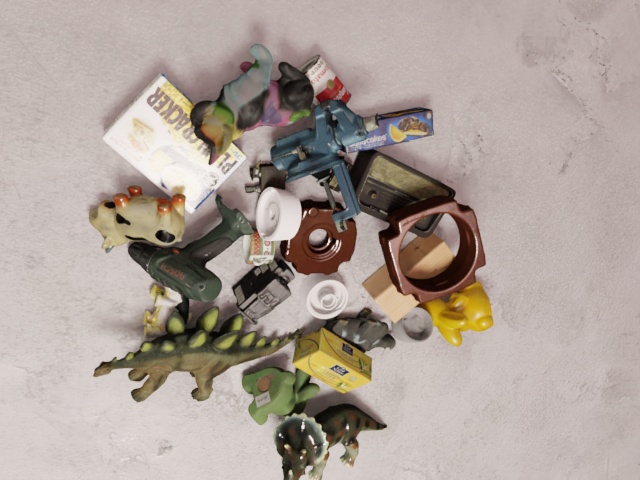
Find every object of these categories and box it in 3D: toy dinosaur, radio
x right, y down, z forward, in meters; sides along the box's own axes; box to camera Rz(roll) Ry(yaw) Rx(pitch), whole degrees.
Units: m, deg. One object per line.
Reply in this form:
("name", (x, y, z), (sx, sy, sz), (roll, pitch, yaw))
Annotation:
("toy dinosaur", (0.032, 0.467, 1.312), (0.405, 0.131, 0.192), (-17, 131, -41))
("toy dinosaur", (-0.240, 0.242, 1.147), (0.471, 0.105, 0.198), (4, 125, -43))
("radio", (0.171, -0.101, 1.181), (0.229, 0.073, 0.131), (22, 103, -23))

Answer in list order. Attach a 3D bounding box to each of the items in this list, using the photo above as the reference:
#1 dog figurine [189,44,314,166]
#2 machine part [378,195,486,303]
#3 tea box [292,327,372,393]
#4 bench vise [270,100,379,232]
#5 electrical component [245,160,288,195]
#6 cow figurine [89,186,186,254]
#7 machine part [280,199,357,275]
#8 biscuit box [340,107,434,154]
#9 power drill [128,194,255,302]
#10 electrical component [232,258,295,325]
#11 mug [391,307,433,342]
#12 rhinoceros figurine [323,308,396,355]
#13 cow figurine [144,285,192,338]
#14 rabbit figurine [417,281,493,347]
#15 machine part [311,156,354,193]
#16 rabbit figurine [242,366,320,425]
("dog figurine", (-0.126, -0.224, 0.977), (0.191, 0.108, 0.219), (30, 74, -22))
("machine part", (0.238, 0.018, 1.149), (0.201, 0.087, 0.200), (-20, 107, -4))
("tea box", (0.031, 0.282, 1.250), (0.169, 0.068, 0.098), (35, 131, -25))
("bench vise", (0.027, -0.137, 1.026), (0.224, 0.129, 0.240), (-18, 96, 10))
("electrical component", (-0.100, -0.129, 1.102), (0.102, 0.045, 0.078), (1, 110, -18))
("cow figurine", (-0.347, -0.033, 1.016), (0.195, 0.085, 0.127), (9, 115, 15))
("machine part", (-0.002, -0.004, 1.178), (0.179, 0.056, 0.179), (-7, 114, -15))
("biscuit box", (0.135, -0.230, 1.124), (0.203, 0.063, 0.059), (-14, 113, -12))
("power drill", (-0.246, 0.006, 1.055), (0.207, 0.232, 0.085), (-43, 145, -22))
("electrical component", (-0.118, 0.101, 1.150), (0.134, 0.115, 0.058), (-40, 119, 3))
("mug", (0.211, 0.200, 1.303), (0.081, 0.107, 0.109), (-11, 75, -19))
("rhinoceros figurine", (0.097, 0.226, 1.291), (0.190, 0.073, 0.112), (13, 106, -21))
("cow figurine", (-0.307, 0.128, 1.128), (0.098, 0.068, 0.167), (13, 111, -28))
("rabbit figurine", (0.325, 0.185, 1.318), (0.173, 0.162, 0.121), (4, 123, -1))
("machine part", (0.001, -0.156, 1.128), (0.139, 0.039, 0.084), (22, 111, -26))
("rabbit figurine", (-0.083, 0.362, 1.282), (0.159, 0.121, 0.170), (-36, 139, 3))
